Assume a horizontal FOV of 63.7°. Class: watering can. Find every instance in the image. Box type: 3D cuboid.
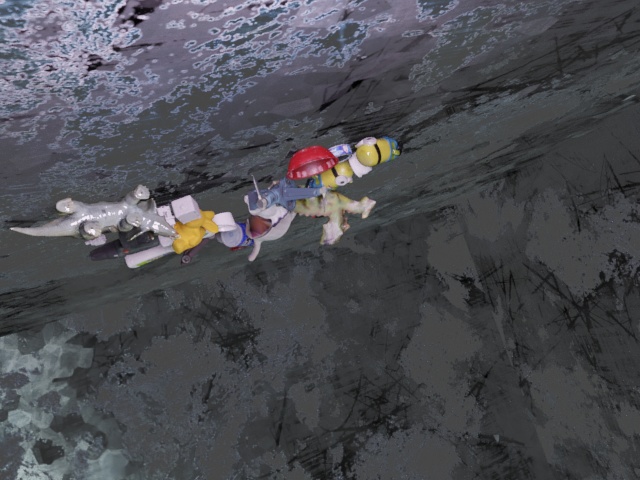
[{"bbox_3d":[-0.222,-0.034,2.093,0.344,0.105,0.224,-47,159,15],"label":"watering can"}]

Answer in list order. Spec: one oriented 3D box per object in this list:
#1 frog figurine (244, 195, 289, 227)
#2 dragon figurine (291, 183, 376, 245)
[{"bbox_3d":[-0.195,-0.129,1.811,0.158,0.124,0.136,28,158,-26],"label":"frog figurine"},{"bbox_3d":[0.006,-0.097,1.919,0.411,0.243,0.122,-20,176,-3],"label":"dragon figurine"}]
